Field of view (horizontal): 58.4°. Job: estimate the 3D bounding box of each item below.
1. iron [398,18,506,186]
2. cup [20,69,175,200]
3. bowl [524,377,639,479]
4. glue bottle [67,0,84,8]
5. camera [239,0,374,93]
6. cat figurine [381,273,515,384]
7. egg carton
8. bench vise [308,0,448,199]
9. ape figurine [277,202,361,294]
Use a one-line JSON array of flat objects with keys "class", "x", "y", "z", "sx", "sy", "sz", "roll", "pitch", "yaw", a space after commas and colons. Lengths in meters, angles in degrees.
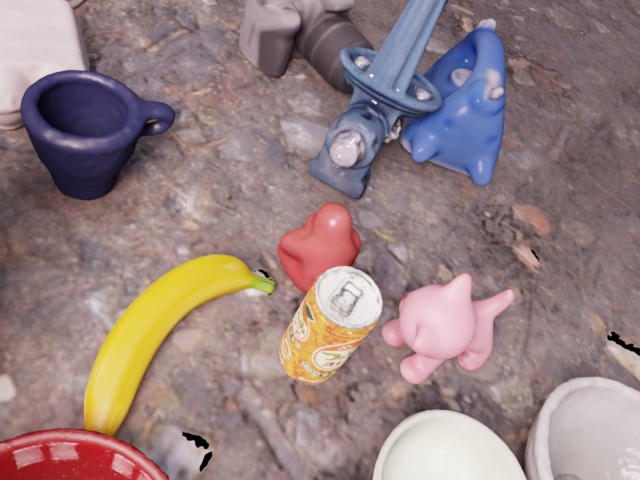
[{"class": "iron", "x": 0.180, "y": -0.193, "z": 0.697, "sx": 0.119, "sy": 0.141, "sz": 0.258, "roll": 19, "pitch": 50, "yaw": -8}, {"class": "cup", "x": -0.187, "y": -0.082, "z": 0.491, "sx": 0.118, "sy": 0.095, "sz": 0.091, "roll": -10, "pitch": 59, "yaw": -28}, {"class": "bowl", "x": 0.228, "y": 0.202, "z": 0.461, "sx": 0.168, "sy": 0.074, "sz": 0.167, "roll": 11, "pitch": 51, "yaw": -14}, {"class": "glue bottle", "x": -0.266, "y": -0.323, "z": 0.589, "sx": 0.037, "sy": 0.173, "sz": 0.078, "roll": 23, "pitch": 49, "yaw": -4}, {"class": "camera", "x": -0.001, "y": -0.247, "z": 0.689, "sx": 0.143, "sy": 0.100, "sz": 0.136, "roll": -26, "pitch": 68, "yaw": -35}, {"class": "cat figurine", "x": 0.111, "y": 0.069, "z": 0.485, "sx": 0.128, "sy": 0.117, "sz": 0.067, "roll": -9, "pitch": 59, "yaw": -28}, {"class": "egg carton", "x": -0.276, "y": -0.172, "z": 0.539, "sx": 0.107, "sy": 0.069, "sz": 0.150, "roll": -8, "pitch": 58, "yaw": -27}, {"class": "bench vise", "x": 0.078, "y": -0.154, "z": 0.573, "sx": 0.121, "sy": 0.219, "sz": 0.207, "roll": 15, "pitch": 50, "yaw": -11}, {"class": "ape figurine", "x": 0.005, "y": 0.002, "z": 0.509, "sx": 0.078, "sy": 0.092, "sz": 0.076, "roll": 11, "pitch": 51, "yaw": -15}]
